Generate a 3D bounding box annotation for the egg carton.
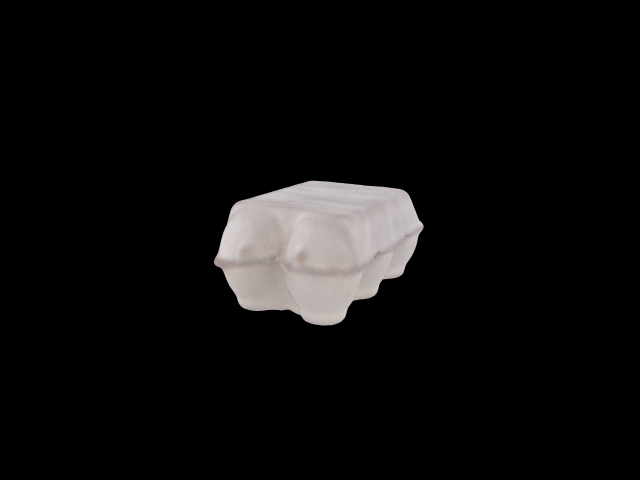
[{"bbox_3d":[0.004,0.001,0.400,0.107,0.069,0.151,8,18,27],"label":"egg carton"}]
